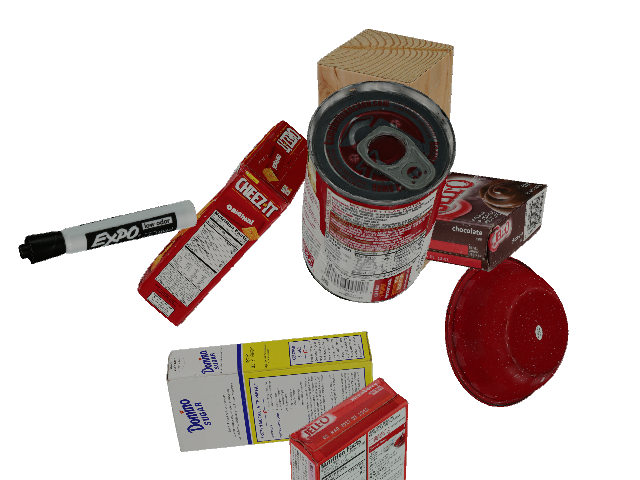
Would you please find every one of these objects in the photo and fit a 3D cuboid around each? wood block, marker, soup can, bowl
[{"bbox_3d":[0.058,-0.073,0.964,0.091,0.206,0.090,17,37,26],"label":"wood block"},{"bbox_3d":[-0.142,-0.006,0.717,0.120,0.020,0.020,-14,6,-26],"label":"marker"},{"bbox_3d":[0.025,-0.020,0.525,0.068,0.068,0.102,0,-30,-3],"label":"soup can"},{"bbox_3d":[0.208,0.096,1.118,0.161,0.162,0.055,0,-3,-35],"label":"bowl"}]

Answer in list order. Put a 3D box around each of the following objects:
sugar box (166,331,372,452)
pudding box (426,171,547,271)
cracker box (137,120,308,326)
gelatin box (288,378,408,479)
[{"bbox_3d":[-0.042,0.133,0.942,0.176,0.093,0.048,-3,36,0],"label":"sugar box"},{"bbox_3d":[0.102,-0.017,0.769,0.090,0.039,0.113,11,20,29],"label":"pudding box"},{"bbox_3d":[-0.105,-0.023,1.223,0.072,0.214,0.164,40,26,-6],"label":"cracker box"},{"bbox_3d":[0.017,0.137,0.653,0.073,0.089,0.030,-28,45,-29],"label":"gelatin box"}]
